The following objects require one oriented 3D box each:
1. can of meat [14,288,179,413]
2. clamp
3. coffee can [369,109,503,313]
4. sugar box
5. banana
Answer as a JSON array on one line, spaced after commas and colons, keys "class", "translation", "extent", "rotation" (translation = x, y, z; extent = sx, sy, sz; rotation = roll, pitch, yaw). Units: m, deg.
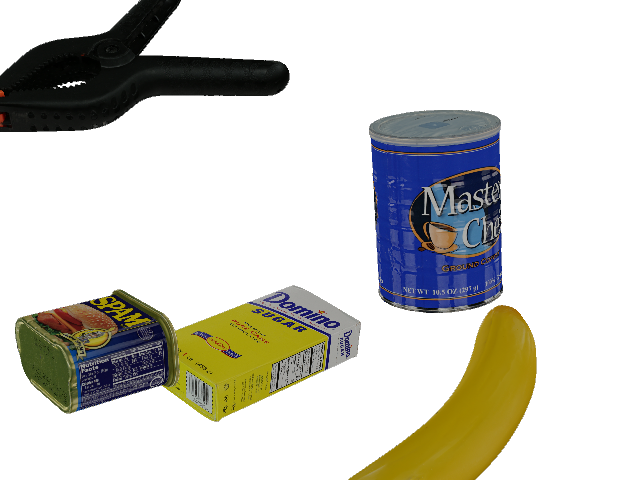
[{"class": "can of meat", "translation": [-0.165, 0.080, 0.782], "extent": [0.083, 0.057, 0.102], "rotation": [-14, 22, -34]}, {"class": "clamp", "translation": [-0.138, -0.120, 0.765], "extent": [0.209, 0.036, 0.165], "rotation": [-31, 51, -31]}, {"class": "coffee can", "translation": [0.094, -0.026, 0.854], "extent": [0.103, 0.140, 0.103], "rotation": [-4, 18, 1]}, {"class": "sugar box", "translation": [-0.057, 0.097, 0.963], "extent": [0.093, 0.048, 0.175], "rotation": [28, 36, 37]}, {"class": "banana", "translation": [0.068, 0.091, 0.554], "extent": [0.070, 0.037, 0.197], "rotation": [22, 42, 36]}]
